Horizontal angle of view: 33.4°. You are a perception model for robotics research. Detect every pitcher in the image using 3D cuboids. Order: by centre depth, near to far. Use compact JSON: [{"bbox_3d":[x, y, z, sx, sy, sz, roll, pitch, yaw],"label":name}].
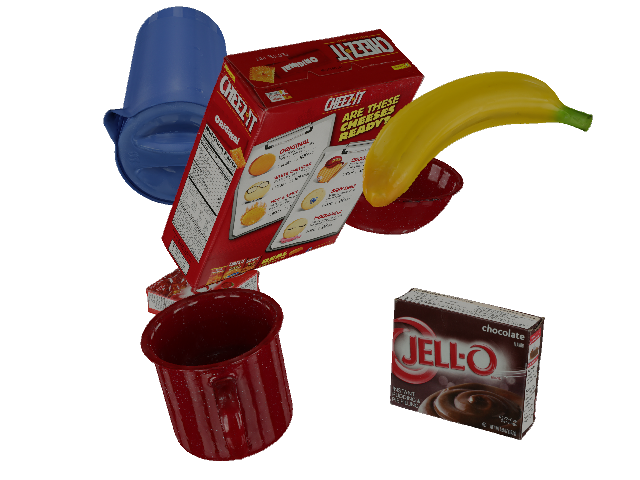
[{"bbox_3d":[-0.148,-0.157,1.199,0.145,0.149,0.243,-16,40,7],"label":"pitcher"}]

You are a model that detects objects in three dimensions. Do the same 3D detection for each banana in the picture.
[{"bbox_3d":[0.092,-0.075,0.698,0.197,0.037,0.070,-22,44,-30],"label":"banana"}]

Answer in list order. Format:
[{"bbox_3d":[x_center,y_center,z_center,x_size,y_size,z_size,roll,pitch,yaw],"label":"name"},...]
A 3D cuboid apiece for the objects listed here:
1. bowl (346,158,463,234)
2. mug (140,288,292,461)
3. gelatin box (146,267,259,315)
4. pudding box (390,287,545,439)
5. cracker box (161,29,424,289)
[{"bbox_3d":[0.065,-0.049,1.110,0.162,0.055,0.162,6,23,-3],"label":"bowl"},{"bbox_3d":[-0.061,0.095,0.693,0.093,0.081,0.117,-14,29,-8],"label":"mug"},{"bbox_3d":[-0.112,0.048,1.033,0.073,0.030,0.089,16,31,29],"label":"gelatin box"},{"bbox_3d":[0.110,0.092,0.815,0.114,0.090,0.039,11,21,27],"label":"pudding box"},{"bbox_3d":[-0.030,-0.068,0.894,0.163,0.072,0.214,-18,-31,-36],"label":"cracker box"}]
